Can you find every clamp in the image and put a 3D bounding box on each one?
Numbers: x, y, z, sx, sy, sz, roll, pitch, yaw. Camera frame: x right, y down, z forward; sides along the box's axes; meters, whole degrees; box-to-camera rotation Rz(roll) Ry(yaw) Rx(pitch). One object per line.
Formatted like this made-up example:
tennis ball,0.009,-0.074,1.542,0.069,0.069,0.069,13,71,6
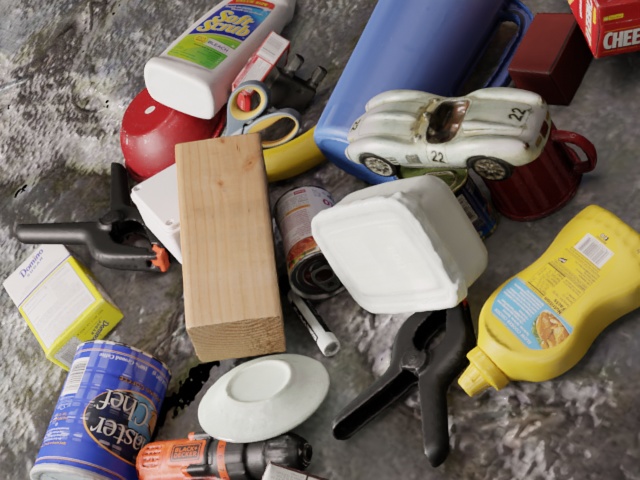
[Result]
clamp,-0.258,-0.010,1.276,0.164,0.036,0.210,-34,45,-22
clamp,0.080,0.118,0.950,0.120,0.039,0.171,2,52,32

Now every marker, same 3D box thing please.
marker,-0.013,0.072,1.068,0.020,0.020,0.121,-40,43,3

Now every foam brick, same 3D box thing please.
foam brick,0.232,-0.181,1.064,0.051,0.053,0.078,12,64,42

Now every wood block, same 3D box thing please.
wood block,-0.090,0.007,1.071,0.090,0.091,0.206,-8,63,0

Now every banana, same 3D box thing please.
banana,-0.025,-0.109,1.195,0.198,0.037,0.069,-19,79,18

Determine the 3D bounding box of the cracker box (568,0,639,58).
cracker box,0.318,-0.278,1.035,0.164,0.072,0.213,-11,49,3

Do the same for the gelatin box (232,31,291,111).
gelatin box,-0.073,-0.199,1.287,0.030,0.073,0.089,34,75,3

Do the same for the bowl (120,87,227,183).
bowl,-0.199,-0.151,1.355,0.162,0.055,0.162,-20,48,23

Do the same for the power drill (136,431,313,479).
power drill,-0.099,0.261,0.958,0.185,0.057,0.187,-11,50,29

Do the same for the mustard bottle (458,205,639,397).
mustard bottle,0.192,0.062,0.897,0.191,0.058,0.096,-42,46,1

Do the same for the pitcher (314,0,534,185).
pitcher,0.103,-0.177,1.111,0.242,0.145,0.149,-61,24,-14

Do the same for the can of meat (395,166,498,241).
can of meat,0.117,-0.049,1.020,0.057,0.083,0.102,-38,43,4

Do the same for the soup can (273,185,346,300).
soup can,-0.007,0.001,1.084,0.068,0.068,0.102,-30,44,13

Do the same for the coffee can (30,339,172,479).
coffee can,-0.217,0.185,1.067,0.103,0.102,0.140,-7,53,32

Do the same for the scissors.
scissors,-0.118,-0.127,1.255,0.202,0.096,0.016,-15,31,23

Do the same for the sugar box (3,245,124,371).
sugar box,-0.307,0.071,1.267,0.093,0.048,0.176,-45,39,-3

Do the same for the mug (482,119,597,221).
mug,0.197,-0.078,0.987,0.117,0.081,0.093,0,57,36

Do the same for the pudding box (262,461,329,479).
pudding box,-0.020,0.252,0.889,0.090,0.039,0.113,17,65,5

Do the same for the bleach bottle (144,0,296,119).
bleach bottle,-0.110,-0.260,1.339,0.103,0.068,0.250,23,55,16
